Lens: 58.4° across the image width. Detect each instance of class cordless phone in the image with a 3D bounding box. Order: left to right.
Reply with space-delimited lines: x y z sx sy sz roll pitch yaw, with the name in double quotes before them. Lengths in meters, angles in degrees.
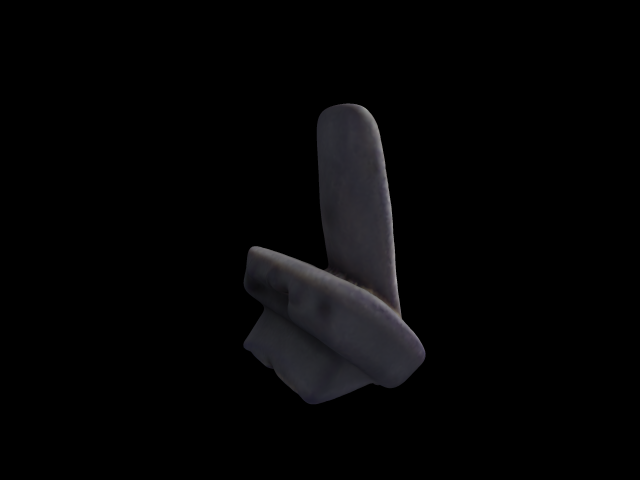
"cordless phone" 0.004 0.001 0.400 0.094 0.185 0.147 -8 14 -34
